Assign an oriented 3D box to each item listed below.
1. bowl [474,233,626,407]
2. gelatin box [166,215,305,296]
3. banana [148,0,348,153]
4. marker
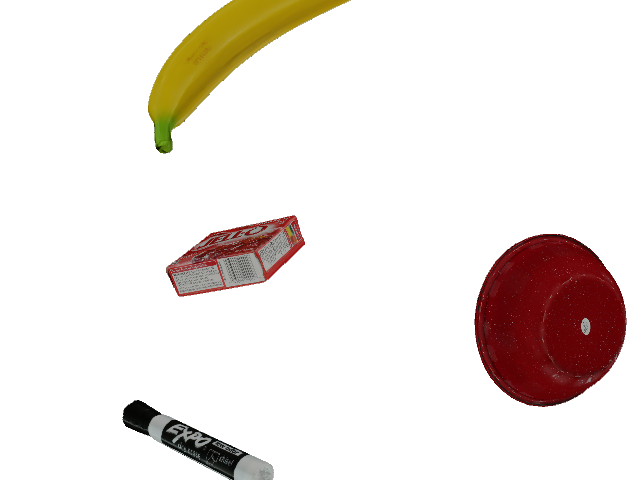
[{"bbox_3d":[0.222,0.075,0.968,0.161,0.162,0.055,0,2,-24],"label":"bowl"},{"bbox_3d":[-0.068,0.012,0.854,0.089,0.030,0.073,-11,18,30],"label":"gelatin box"},{"bbox_3d":[-0.045,-0.132,0.703,0.070,0.197,0.037,41,-12,31],"label":"banana"},{"bbox_3d":[-0.078,0.124,0.651,0.121,0.020,0.020,16,10,38],"label":"marker"}]
